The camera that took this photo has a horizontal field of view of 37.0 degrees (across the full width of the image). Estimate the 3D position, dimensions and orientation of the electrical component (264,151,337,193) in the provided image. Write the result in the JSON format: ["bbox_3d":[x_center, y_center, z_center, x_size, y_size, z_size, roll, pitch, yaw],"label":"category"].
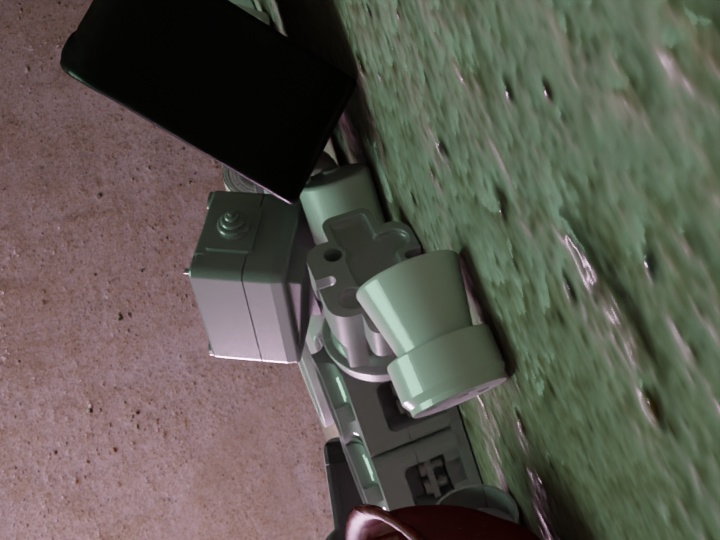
[{"bbox_3d":[-0.033,-0.047,0.672,0.047,0.055,0.055,-115,7,-59],"label":"electrical component"}]

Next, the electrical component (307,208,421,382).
[{"bbox_3d":[0.008,0.017,0.525,0.057,0.058,0.078,82,167,-48],"label":"electrical component"}]

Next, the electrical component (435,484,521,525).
[{"bbox_3d":[0.063,0.150,0.531,0.043,0.043,0.081,-120,12,-56],"label":"electrical component"}]

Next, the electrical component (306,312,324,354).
[{"bbox_3d":[-0.006,0.054,0.752,0.059,0.054,0.095,-120,12,-55],"label":"electrical component"}]

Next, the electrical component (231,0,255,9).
[{"bbox_3d":[-0.096,-0.170,0.864,0.099,0.064,0.099,57,179,1],"label":"electrical component"}]

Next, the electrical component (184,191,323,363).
[{"bbox_3d":[-0.055,0.001,0.599,0.096,0.061,0.061,83,-166,-50],"label":"electrical component"}]

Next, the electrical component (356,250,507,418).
[{"bbox_3d":[0.029,0.026,0.429,0.045,0.045,0.055,95,153,-75],"label":"electrical component"}]

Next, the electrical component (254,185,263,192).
[{"bbox_3d":[-0.055,-0.072,0.813,0.055,0.048,0.066,114,136,-70],"label":"electrical component"}]

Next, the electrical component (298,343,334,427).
[{"bbox_3d":[-0.019,0.062,0.845,0.108,0.060,0.108,160,90,-83],"label":"electrical component"}]

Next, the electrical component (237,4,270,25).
[{"bbox_3d":[-0.097,-0.150,0.766,0.080,0.080,0.051,-118,15,-50],"label":"electrical component"}]

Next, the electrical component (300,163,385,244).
[{"bbox_3d":[-0.005,-0.021,0.580,0.040,0.040,0.078,-132,23,-72],"label":"electrical component"}]

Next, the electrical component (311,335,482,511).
[{"bbox_3d":[0.026,0.108,0.623,0.089,0.062,0.150,-134,24,-74],"label":"electrical component"}]
